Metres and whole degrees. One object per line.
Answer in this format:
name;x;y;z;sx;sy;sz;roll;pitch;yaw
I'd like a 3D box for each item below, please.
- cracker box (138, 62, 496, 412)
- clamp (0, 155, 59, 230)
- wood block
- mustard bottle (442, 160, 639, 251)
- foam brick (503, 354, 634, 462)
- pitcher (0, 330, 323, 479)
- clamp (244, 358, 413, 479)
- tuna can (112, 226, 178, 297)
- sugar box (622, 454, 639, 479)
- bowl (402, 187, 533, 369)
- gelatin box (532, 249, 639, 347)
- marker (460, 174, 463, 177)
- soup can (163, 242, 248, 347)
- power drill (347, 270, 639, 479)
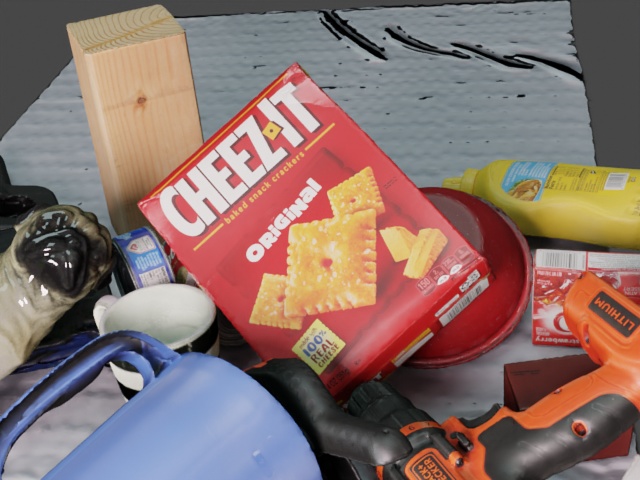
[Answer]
cracker box;-0.005;0.001;0.776;0.164;0.072;0.214;-42;69;1
clamp;-0.337;-0.027;1.064;0.210;0.036;0.164;21;41;38
wood block;-0.160;-0.097;0.982;0.090;0.206;0.090;-16;33;-16
mustard bottle;0.203;-0.037;0.956;0.192;0.058;0.096;8;34;22
foam brick;0.166;0.114;0.721;0.078;0.051;0.053;-6;30;0
pitcher;-0.127;0.173;0.600;0.149;0.145;0.242;23;44;34
clamp;0.004;0.135;0.660;0.039;0.120;0.172;-13;25;-27
tuna can;-0.144;0.034;0.880;0.033;0.086;0.086;-21;34;-20
sugar box;0.234;0.190;0.575;0.176;0.048;0.093;22;41;27
bowl;0.083;0.016;0.829;0.162;0.055;0.162;-6;60;10
gelatin box;0.206;0.046;0.805;0.089;0.073;0.030;3;33;14
marker;0.196;-0.057;1.029;0.121;0.020;0.020;-3;31;6
soup can;-0.085;0.036;0.882;0.068;0.068;0.102;-19;34;-20
power drill;0.119;0.103;0.656;0.187;0.057;0.185;-38;36;-4
